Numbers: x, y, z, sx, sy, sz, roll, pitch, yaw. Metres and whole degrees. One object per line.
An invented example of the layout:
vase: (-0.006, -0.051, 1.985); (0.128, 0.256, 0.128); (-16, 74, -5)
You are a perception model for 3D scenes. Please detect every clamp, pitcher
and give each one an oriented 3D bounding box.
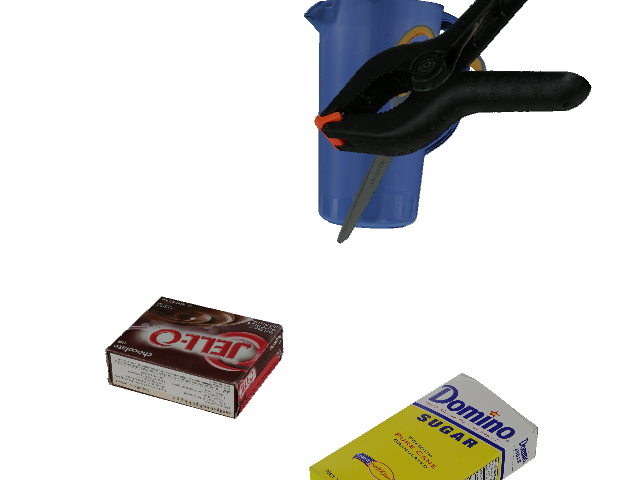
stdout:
clamp: (0.080, -0.094, 0.655); (0.172, 0.120, 0.039); (-32, -47, 14)
pitcher: (0.068, -0.139, 1.147); (0.149, 0.243, 0.144); (7, 10, 25)

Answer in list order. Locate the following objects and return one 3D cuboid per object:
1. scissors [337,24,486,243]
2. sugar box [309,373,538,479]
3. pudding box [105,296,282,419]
scissors: (0.081, -0.087, 0.906); (0.096, 0.202, 0.016); (10, -10, 20)
sugar box: (0.088, 0.185, 0.892); (0.176, 0.048, 0.093); (-29, 44, -27)
pudding box: (-0.097, 0.090, 0.835); (0.114, 0.039, 0.090); (10, 27, 18)
